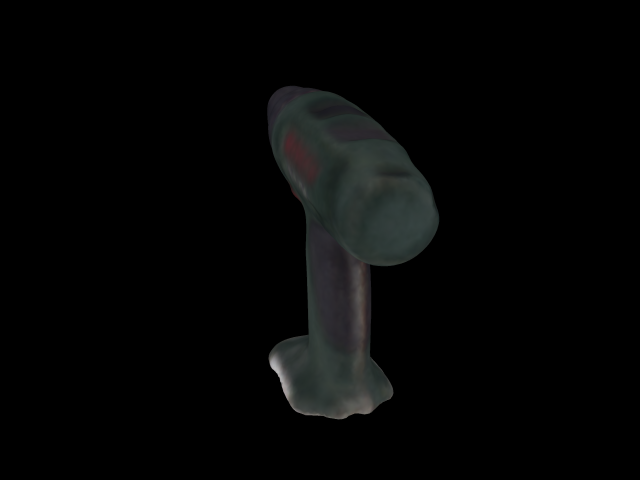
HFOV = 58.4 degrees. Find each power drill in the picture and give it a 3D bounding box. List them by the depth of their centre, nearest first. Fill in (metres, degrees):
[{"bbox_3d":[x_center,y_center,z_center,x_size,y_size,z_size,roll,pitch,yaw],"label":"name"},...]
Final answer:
[{"bbox_3d":[0.004,0.001,0.400,0.076,0.208,0.229,-6,17,-18],"label":"power drill"}]
